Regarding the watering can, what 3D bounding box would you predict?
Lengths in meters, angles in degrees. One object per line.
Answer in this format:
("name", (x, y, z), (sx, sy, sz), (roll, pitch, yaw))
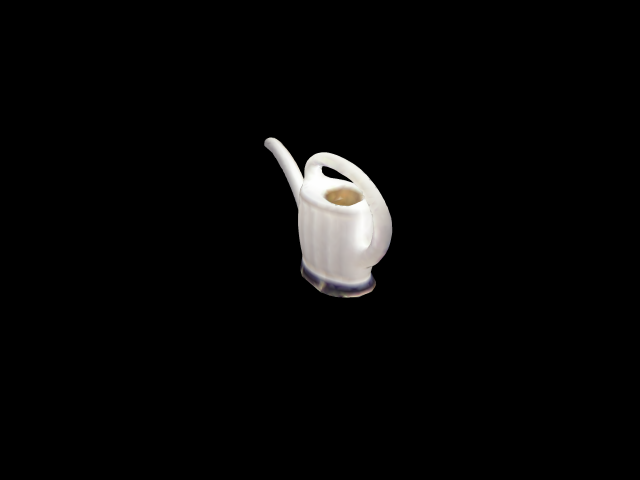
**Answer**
("watering can", (0.003, -0.043, 0.850), (0.105, 0.220, 0.352), (-14, 29, -28))
